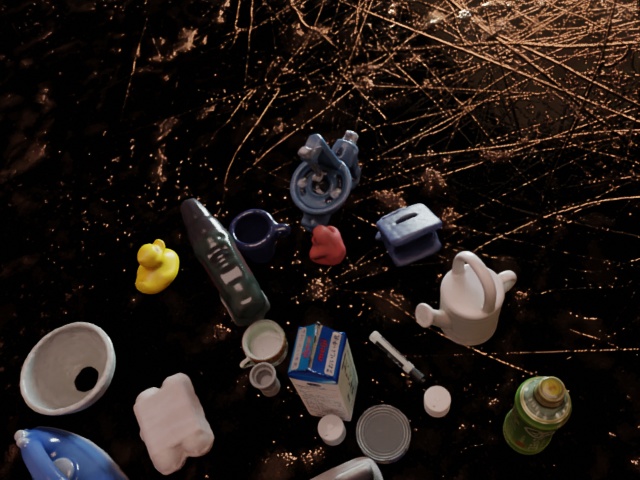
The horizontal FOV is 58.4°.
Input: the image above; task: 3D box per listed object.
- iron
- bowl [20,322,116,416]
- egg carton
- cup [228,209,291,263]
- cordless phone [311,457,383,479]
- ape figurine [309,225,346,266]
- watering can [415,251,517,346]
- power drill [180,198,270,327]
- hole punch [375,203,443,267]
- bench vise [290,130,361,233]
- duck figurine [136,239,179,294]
[{"bbox_3d":[-0.409,0.362,0.891,0.257,0.142,0.119,33,69,26],"label":"iron"},{"bbox_3d":[-0.432,0.236,1.014,0.167,0.075,0.167,-4,57,7],"label":"bowl"},{"bbox_3d":[-0.242,0.301,0.944,0.107,0.069,0.150,-29,58,-9],"label":"egg carton"},{"bbox_3d":[-0.107,0.000,1.097,0.117,0.095,0.091,-5,57,6],"label":"cup"},{"bbox_3d":[0.018,0.353,0.799,0.147,0.185,0.094,-26,57,-7],"label":"cordless phone"},{"bbox_3d":[0.010,0.004,1.077,0.078,0.092,0.076,-37,59,-14],"label":"ape figurine"},{"bbox_3d":[0.239,0.094,0.921,0.100,0.194,0.173,35,70,27],"label":"watering can"},{"bbox_3d":[-0.160,0.058,1.002,0.076,0.209,0.229,-32,58,-11],"label":"power drill"},{"bbox_3d":[0.162,-0.020,1.067,0.108,0.091,0.101,-24,57,-6],"label":"hole punch"},{"bbox_3d":[0.004,-0.146,1.097,0.121,0.220,0.207,3,59,12],"label":"bench vise"},{"bbox_3d":[-0.326,0.047,1.110,0.077,0.086,0.105,18,62,20],"label":"duck figurine"}]
